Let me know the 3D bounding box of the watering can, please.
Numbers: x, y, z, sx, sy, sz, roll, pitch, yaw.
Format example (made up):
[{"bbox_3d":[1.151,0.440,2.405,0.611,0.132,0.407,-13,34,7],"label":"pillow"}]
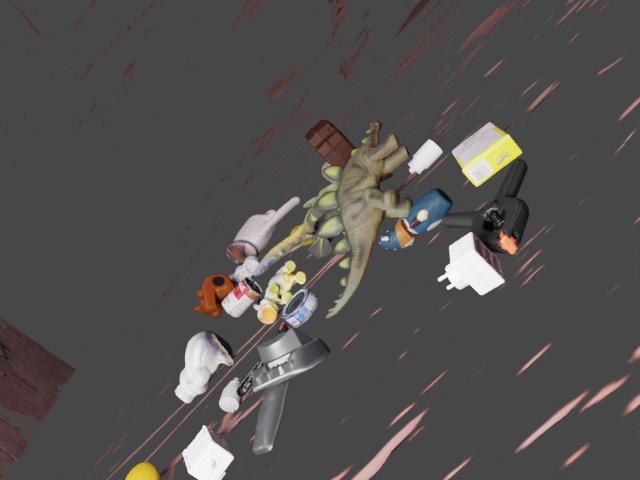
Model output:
[{"bbox_3d":[-0.208,-0.030,1.798,0.343,0.103,0.229,-28,26,50],"label":"watering can"}]

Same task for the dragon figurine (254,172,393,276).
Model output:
[{"bbox_3d":[0.004,-0.066,1.309,0.409,0.121,0.246,-31,17,8],"label":"dragon figurine"}]

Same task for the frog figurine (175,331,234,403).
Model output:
[{"bbox_3d":[-0.296,0.303,1.247,0.160,0.120,0.139,-38,35,-7],"label":"frog figurine"}]
